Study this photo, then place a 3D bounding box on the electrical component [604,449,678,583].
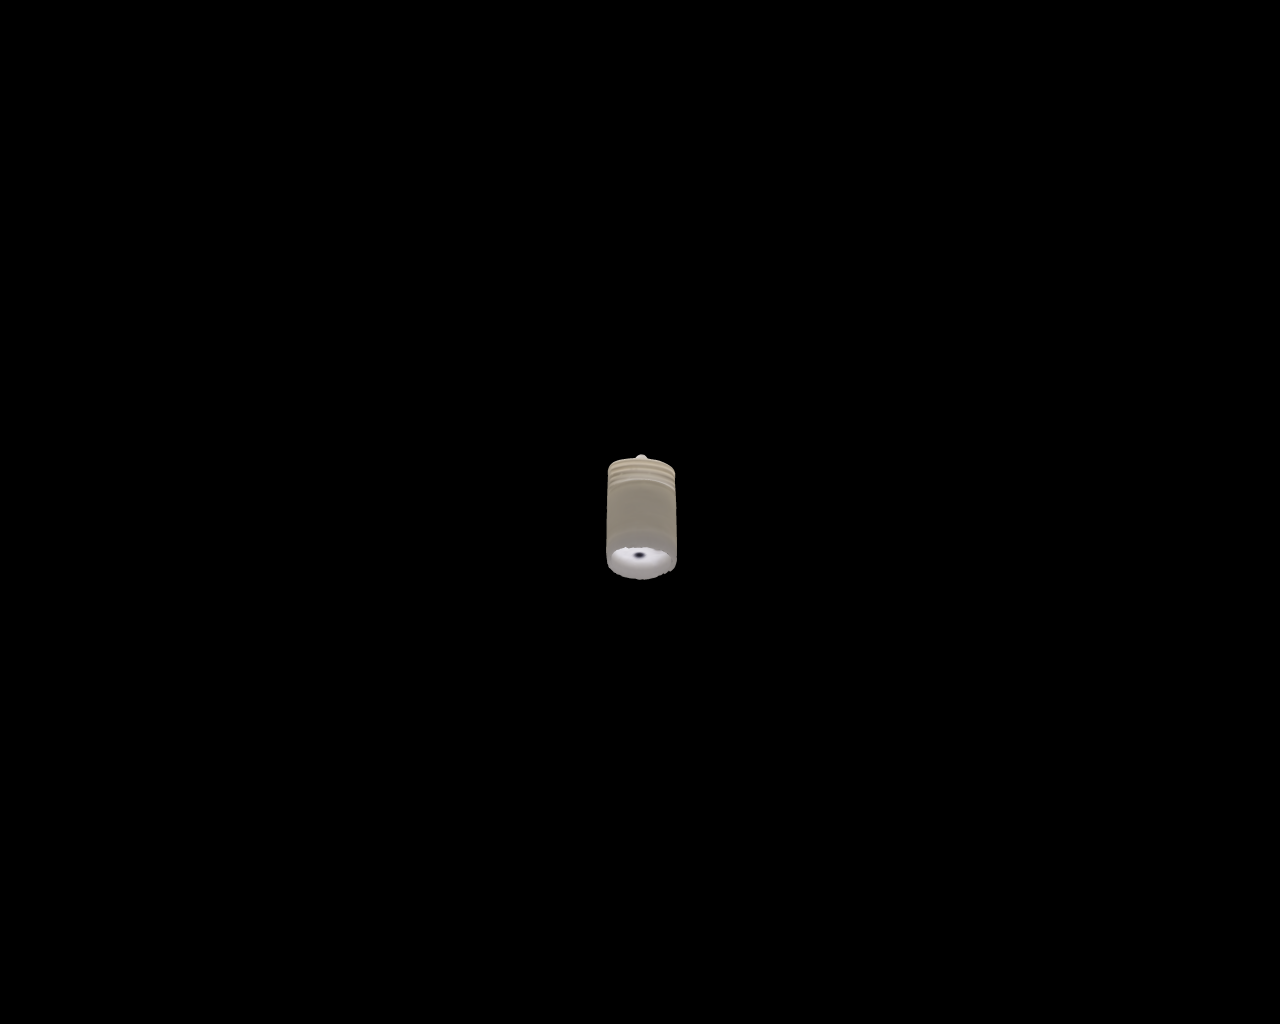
[{"bbox_3d":[0.001,-0.003,0.650,0.043,0.081,0.043,0,-32,0],"label":"electrical component"}]
